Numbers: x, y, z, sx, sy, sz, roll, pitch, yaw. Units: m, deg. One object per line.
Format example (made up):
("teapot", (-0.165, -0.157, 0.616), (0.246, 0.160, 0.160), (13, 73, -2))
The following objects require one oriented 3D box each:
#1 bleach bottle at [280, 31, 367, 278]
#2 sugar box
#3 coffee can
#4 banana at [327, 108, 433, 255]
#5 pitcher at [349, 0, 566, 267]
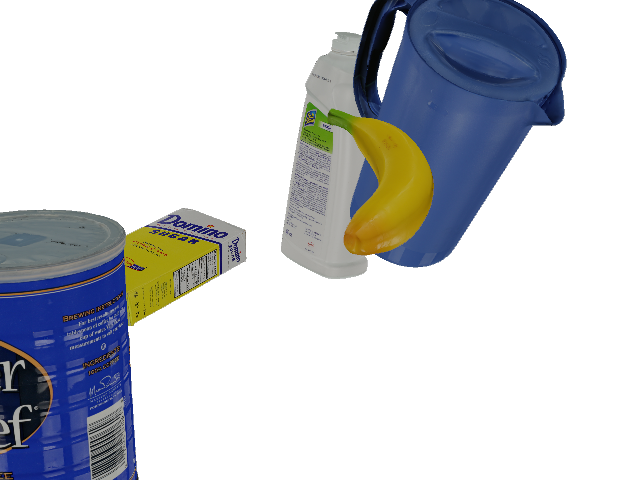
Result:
("bleach bottle", (0.018, -0.093, 1.137), (0.067, 0.251, 0.103), (-9, 25, -41))
("sugar box", (-0.167, 0.022, 1.100), (0.093, 0.048, 0.175), (20, 35, 31))
("coffee can", (-0.147, 0.065, 0.542), (0.103, 0.140, 0.103), (0, 17, 0))
("banana", (0.043, -0.038, 0.724), (0.069, 0.037, 0.198), (0, 28, -3))
("pitcher", (0.097, -0.094, 0.928), (0.145, 0.149, 0.243), (6, -39, -12))
